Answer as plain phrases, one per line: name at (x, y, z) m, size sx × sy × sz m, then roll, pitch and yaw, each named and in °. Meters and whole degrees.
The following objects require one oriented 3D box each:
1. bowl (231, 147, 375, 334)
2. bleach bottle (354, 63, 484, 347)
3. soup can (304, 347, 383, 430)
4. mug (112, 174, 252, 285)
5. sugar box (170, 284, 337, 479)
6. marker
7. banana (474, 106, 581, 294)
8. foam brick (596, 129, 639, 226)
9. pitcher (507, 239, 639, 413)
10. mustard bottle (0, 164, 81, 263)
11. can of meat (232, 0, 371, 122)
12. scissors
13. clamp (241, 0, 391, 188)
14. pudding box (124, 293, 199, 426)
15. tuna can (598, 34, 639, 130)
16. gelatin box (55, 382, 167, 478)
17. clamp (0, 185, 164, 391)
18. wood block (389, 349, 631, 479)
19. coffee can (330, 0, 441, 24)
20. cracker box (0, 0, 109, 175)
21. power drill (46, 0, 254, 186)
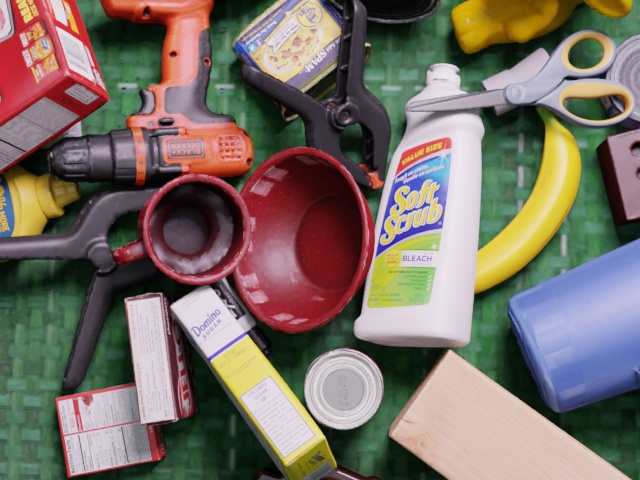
bowl at (-0.006, 0.001, 0.941) m, size 0.162 × 0.055 × 0.162 m, roll -3°, pitch 85°, yaw 40°
bleach bottle at (0.093, -0.033, 0.949) m, size 0.103 × 0.068 × 0.251 m, roll -3°, pitch 75°, yaw 37°
soup can at (0.021, 0.128, 0.926) m, size 0.068 × 0.102 × 0.068 m, roll 0°, pitch 85°, yaw 3°
mug at (-0.124, -0.005, 0.925) m, size 0.117 × 0.082 × 0.093 m, roll -25°, pitch 98°, yaw -16°
sugar box at (-0.056, 0.125, 0.908) m, size 0.048 × 0.093 × 0.176 m, roll -33°, pitch 64°, yaw -10°
marker at (-0.083, 0.056, 0.980) m, size 0.020 × 0.020 × 0.121 m, roll -36°, pitch 84°, yaw 0°
banana at (0.183, -0.023, 0.963) m, size 0.070 × 0.037 × 0.198 m, roll 28°, pitch 87°, yaw 22°
foam brick at (0.283, -0.056, 0.948) m, size 0.053 × 0.051 × 0.078 m, roll -14°, pitch 85°, yaw 3°
pitcher at (0.291, 0.063, 0.897) m, size 0.243 × 0.149 × 0.145 m, roll -22°, pitch 91°, yaw 5°
mustard bottle at (-0.314, -0.023, 0.983) m, size 0.191 × 0.058 × 0.096 m, roll -14°, pitch 83°, yaw 2°
can of meat at (-0.018, -0.173, 0.976) m, size 0.102 × 0.057 × 0.084 m, roll -39°, pitch 82°, yaw -1°
scissors at (0.178, -0.144, 0.930) m, size 0.201 × 0.016 × 0.096 m, roll 7°, pitch 83°, yaw -6°
clamp at (0.005, -0.113, 0.935) m, size 0.120 × 0.039 × 0.171 m, roll -22°, pitch 116°, yaw -5°
pudding box at (-0.139, 0.105, 0.945) m, size 0.039 × 0.090 × 0.113 m, roll -10°, pitch 84°, yaw 3°
tuna can at (0.297, -0.143, 0.963) m, size 0.086 × 0.033 × 0.086 m, roll 0°, pitch 86°, yaw 4°
gelatin box at (-0.191, 0.171, 0.974) m, size 0.089 × 0.030 × 0.073 m, roll -12°, pitch 86°, yaw 3°
clamp at (-0.198, 0.026, 0.969) m, size 0.209 × 0.036 × 0.164 m, roll -32°, pitch 105°, yaw -13°
wood block at (0.168, 0.191, 0.918) m, size 0.206 × 0.090 × 0.091 m, roll 35°, pitch 88°, yaw 6°
coffee can at (0.064, -0.278, 0.944) m, size 0.103 × 0.103 × 0.140 m, roll 8°, pitch 76°, yaw 4°
cracker box at (-0.301, -0.138, 0.924) m, size 0.214 × 0.072 × 0.164 m, roll -31°, pitch 65°, yaw 15°
power drill at (-0.157, -0.142, 0.962) m, size 0.184 × 0.057 × 0.187 m, roll -4°, pitch 86°, yaw -19°
